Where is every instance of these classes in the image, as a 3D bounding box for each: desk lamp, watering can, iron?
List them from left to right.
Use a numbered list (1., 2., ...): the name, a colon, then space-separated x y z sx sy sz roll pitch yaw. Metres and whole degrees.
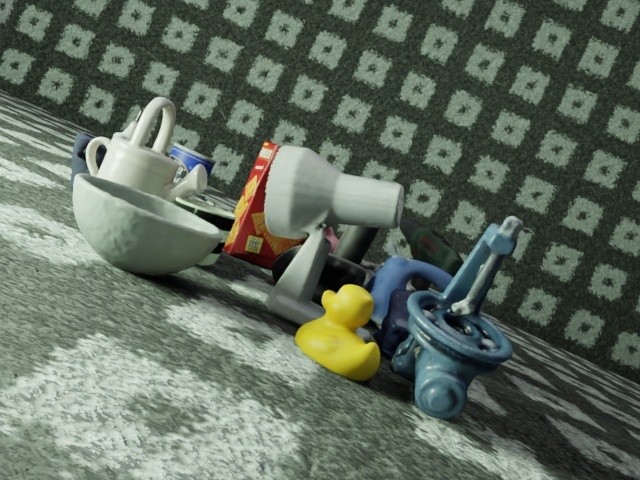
1. watering can: -0.246 -0.108 0.820 0.173 0.194 0.100 24 3 -16
2. desk lamp: 0.007 0.003 0.741 0.203 0.213 0.118 25 3 12
3. iron: 0.189 0.112 0.969 0.259 0.141 0.118 24 3 -10

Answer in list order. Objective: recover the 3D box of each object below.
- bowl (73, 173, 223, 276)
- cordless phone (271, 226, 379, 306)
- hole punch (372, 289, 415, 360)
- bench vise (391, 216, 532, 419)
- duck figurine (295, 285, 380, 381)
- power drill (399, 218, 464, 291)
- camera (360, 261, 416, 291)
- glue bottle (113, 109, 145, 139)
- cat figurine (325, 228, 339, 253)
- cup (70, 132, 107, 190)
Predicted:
1. bowl: -0.195 -0.007 0.624 0.167 0.075 0.167 25 3 -1
2. cordless phone: 0.019 0.013 0.930 0.148 0.185 0.093 22 4 -35
3. hole punch: 0.139 0.128 0.792 0.109 0.091 0.101 24 3 -6
4. bench vise: 0.148 0.070 0.647 0.122 0.220 0.207 24 3 -16
5. duck figurine: 0.029 0.091 0.606 0.078 0.086 0.104 22 4 -43
6. power drill: 0.217 0.068 1.298 0.076 0.208 0.228 22 4 -34
7. camera: 0.110 0.087 1.157 0.137 0.101 0.142 21 4 -46
8. glue bottle: -0.366 -0.167 1.076 0.037 0.173 0.078 27 4 37
9. cat figurine: -0.007 0.023 1.171 0.127 0.118 0.067 27 4 35
10. cup: -0.369 -0.116 0.927 0.091 0.095 0.118 25 3 5
